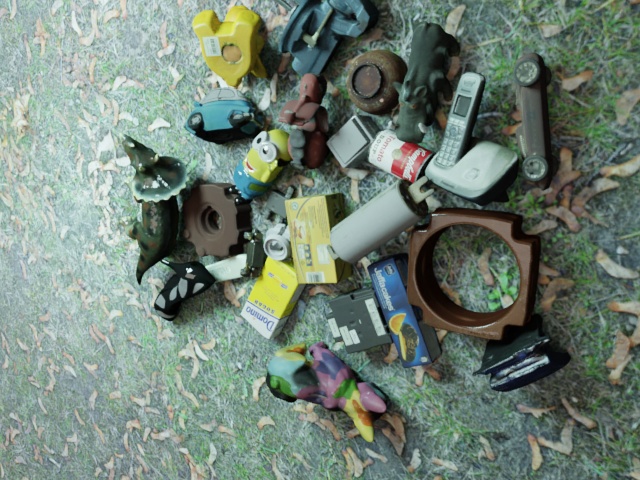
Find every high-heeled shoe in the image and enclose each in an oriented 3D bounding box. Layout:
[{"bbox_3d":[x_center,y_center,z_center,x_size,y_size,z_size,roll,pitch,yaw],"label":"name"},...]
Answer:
[{"bbox_3d":[-0.309,0.133,1.259,0.145,0.086,0.248,23,138,11],"label":"high-heeled shoe"}]

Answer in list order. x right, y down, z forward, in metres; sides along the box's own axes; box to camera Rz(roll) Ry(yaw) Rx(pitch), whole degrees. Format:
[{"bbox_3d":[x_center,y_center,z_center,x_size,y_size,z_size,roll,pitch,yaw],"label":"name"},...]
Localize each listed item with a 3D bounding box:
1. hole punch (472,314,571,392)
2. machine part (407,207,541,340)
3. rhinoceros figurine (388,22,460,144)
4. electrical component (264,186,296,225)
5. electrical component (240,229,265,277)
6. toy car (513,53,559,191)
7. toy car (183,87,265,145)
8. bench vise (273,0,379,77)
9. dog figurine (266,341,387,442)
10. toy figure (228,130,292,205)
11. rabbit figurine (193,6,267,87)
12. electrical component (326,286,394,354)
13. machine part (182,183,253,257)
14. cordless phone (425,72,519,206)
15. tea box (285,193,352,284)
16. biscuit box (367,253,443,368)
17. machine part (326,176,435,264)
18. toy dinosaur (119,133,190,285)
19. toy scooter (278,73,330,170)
[{"bbox_3d":[0.328,0.195,0.860,0.142,0.116,0.092,-35,89,32],"label":"hole punch"},{"bbox_3d":[0.253,0.051,0.891,0.202,0.087,0.200,7,104,29],"label":"machine part"},{"bbox_3d":[0.168,-0.250,0.870,0.073,0.112,0.190,16,99,26],"label":"rhinoceros figurine"},{"bbox_3d":[-0.083,-0.076,1.113,0.063,0.021,0.094,32,115,23],"label":"electrical component"},{"bbox_3d":[-0.143,0.027,1.132,0.078,0.045,0.102,-168,85,-68],"label":"electrical component"},{"bbox_3d":[0.319,-0.174,0.803,0.053,0.089,0.202,-2,99,31],"label":"toy car"},{"bbox_3d":[-0.195,-0.261,1.103,0.162,0.109,0.103,-5,79,24],"label":"toy car"},{"bbox_3d":[-0.026,-0.414,0.941,0.240,0.129,0.223,37,138,1],"label":"bench vise"},{"bbox_3d":[0.023,0.293,1.035,0.219,0.191,0.108,31,109,40],"label":"dog figurine"},{"bbox_3d":[-0.118,-0.149,1.088,0.082,0.089,0.180,43,128,4],"label":"toy figure"},{"bbox_3d":[-0.152,-0.381,1.033,0.122,0.173,0.162,-9,134,10],"label":"rabbit figurine"},{"bbox_3d":[0.077,0.152,1.037,0.134,0.058,0.115,-19,87,34],"label":"electrical component"},{"bbox_3d":[-0.230,-0.044,1.192,0.180,0.056,0.179,6,102,30],"label":"machine part"},{"bbox_3d":[0.245,-0.156,0.823,0.147,0.089,0.184,41,127,55],"label":"cordless phone"},{"bbox_3d":[-0.002,-0.003,1.049,0.098,0.068,0.169,-2,97,32],"label":"tea box"},{"bbox_3d":[0.155,0.127,0.982,0.063,0.059,0.202,-21,88,33],"label":"biscuit box"},{"bbox_3d":[0.098,-0.029,0.922,0.243,0.079,0.079,-37,80,35],"label":"machine part"},{"bbox_3d":[-0.371,-0.043,1.211,0.192,0.131,0.404,40,131,54],"label":"toy dinosaur"},{"bbox_3d":[-0.030,-0.201,0.970,0.075,0.135,0.183,12,122,18],"label":"toy scooter"}]
